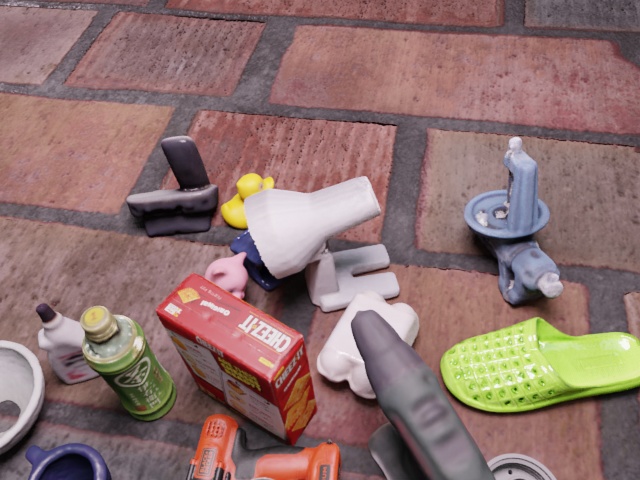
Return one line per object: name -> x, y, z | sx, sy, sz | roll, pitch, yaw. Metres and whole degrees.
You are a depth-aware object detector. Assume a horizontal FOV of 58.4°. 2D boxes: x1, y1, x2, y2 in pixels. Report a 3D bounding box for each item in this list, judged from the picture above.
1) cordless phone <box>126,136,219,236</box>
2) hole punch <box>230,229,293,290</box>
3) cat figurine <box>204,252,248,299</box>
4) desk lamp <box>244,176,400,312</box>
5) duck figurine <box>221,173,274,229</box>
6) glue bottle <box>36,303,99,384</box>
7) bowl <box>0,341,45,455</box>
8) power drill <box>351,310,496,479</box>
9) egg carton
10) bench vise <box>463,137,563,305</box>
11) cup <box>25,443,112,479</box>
cordless phone -> -0.247, -0.098, 0.928 | 0.147, 0.185, 0.094 | -10, 52, -3
hole punch -> -0.081, 0.007, 0.895 | 0.109, 0.091, 0.100 | -38, 59, -23
cat figurine -> -0.154, 0.074, 0.831 | 0.128, 0.118, 0.067 | -23, 54, -14
desk lamp -> 0.007, 0.003, 0.814 | 0.203, 0.214, 0.117 | -12, 52, -5
duck figurine -> -0.119, -0.072, 0.962 | 0.105, 0.086, 0.077 | -21, 54, -12
glue bottle -> -0.335, 0.134, 0.761 | 0.078, 0.173, 0.037 | -21, 54, -12
bowl -> -0.439, 0.223, 0.761 | 0.167, 0.075, 0.167 | -2, 52, 3
power drill -> 0.103, 0.212, 0.648 | 0.076, 0.209, 0.229 | -27, 55, -16
egg carton -> 0.069, 0.143, 0.793 | 0.107, 0.069, 0.150 | 21, 56, 19
bench vise -> 0.294, -0.027, 0.814 | 0.122, 0.220, 0.206 | -30, 56, -18
cup -> -0.296, 0.295, 0.683 | 0.117, 0.095, 0.092 | 27, 59, 23
